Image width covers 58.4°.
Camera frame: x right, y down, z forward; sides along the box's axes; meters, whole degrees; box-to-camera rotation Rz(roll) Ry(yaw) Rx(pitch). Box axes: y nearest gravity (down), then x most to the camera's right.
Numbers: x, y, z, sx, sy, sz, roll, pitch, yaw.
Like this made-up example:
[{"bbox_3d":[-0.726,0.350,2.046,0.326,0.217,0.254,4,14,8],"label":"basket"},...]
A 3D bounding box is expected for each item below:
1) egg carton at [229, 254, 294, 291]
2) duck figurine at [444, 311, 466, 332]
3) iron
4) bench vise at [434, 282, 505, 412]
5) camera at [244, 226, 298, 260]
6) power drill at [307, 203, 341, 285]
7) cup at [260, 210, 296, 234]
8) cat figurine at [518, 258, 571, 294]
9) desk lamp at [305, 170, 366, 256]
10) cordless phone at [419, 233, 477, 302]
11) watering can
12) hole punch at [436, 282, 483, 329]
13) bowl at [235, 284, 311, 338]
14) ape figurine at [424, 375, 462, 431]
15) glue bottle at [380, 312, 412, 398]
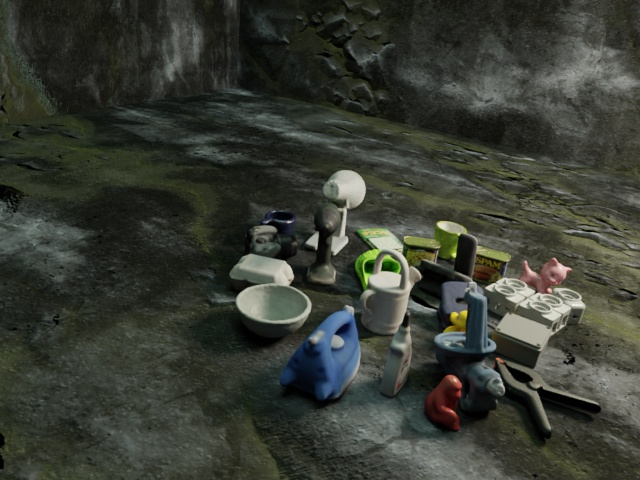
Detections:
[{"bbox_3d":[-0.144,0.089,1.428,0.150,0.069,0.107,11,25,9],"label":"egg carton"},{"bbox_3d":[0.328,0.203,1.282,0.078,0.086,0.104,-13,31,-37],"label":"duck figurine"},{"bbox_3d":[0.025,0.202,1.138,0.118,0.141,0.259,16,26,21],"label":"iron"},{"bbox_3d":[0.309,0.206,1.108,0.122,0.220,0.206,-9,29,-31],"label":"bench vise"},{"bbox_3d":[-0.127,0.018,1.553,0.137,0.101,0.142,-4,27,-23],"label":"camera"},{"bbox_3d":[0.014,0.005,1.486,0.075,0.208,0.229,6,24,0],"label":"power drill"},{"bbox_3d":[-0.126,-0.026,1.656,0.118,0.095,0.091,-17,34,-42],"label":"cup"},{"bbox_3d":[0.607,0.095,1.554,0.127,0.118,0.067,16,26,20],"label":"cat figurine"},{"bbox_3d":[0.049,-0.091,1.700,0.117,0.213,0.203,14,25,16],"label":"desk lamp"},{"bbox_3d":[0.338,0.055,1.489,0.147,0.185,0.094,22,28,30],"label":"cordless phone"},{"bbox_3d":[0.160,0.108,1.315,0.100,0.194,0.173,18,27,23],"label":"watering can"},{"bbox_3d":[0.342,0.160,1.373,0.108,0.091,0.101,6,24,-2],"label":"hole punch"},{"bbox_3d":[-0.104,0.167,1.263,0.167,0.075,0.167,6,24,-2],"label":"bowl"},{"bbox_3d":[0.235,0.292,1.055,0.076,0.092,0.078,22,28,30],"label":"ape figurine"},{"bbox_3d":[0.154,0.215,1.105,0.037,0.173,0.078,17,26,22],"label":"glue bottle"}]
